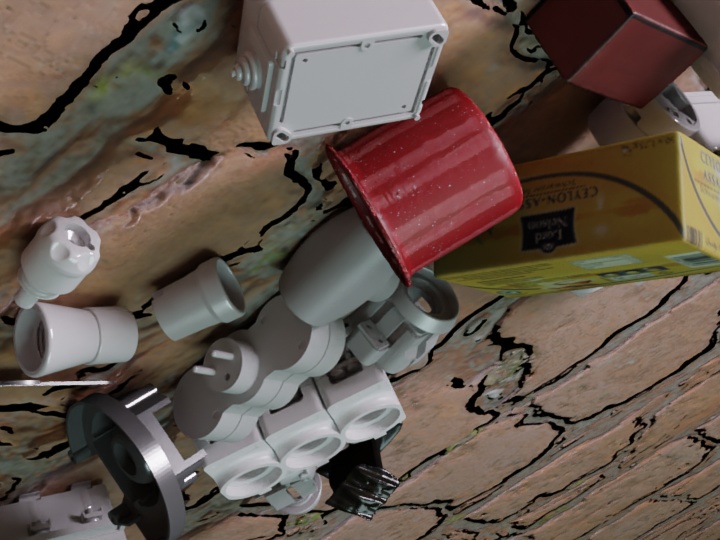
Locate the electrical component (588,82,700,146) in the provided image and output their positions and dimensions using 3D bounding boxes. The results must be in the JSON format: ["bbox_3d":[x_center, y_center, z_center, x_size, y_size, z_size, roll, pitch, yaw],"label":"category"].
[{"bbox_3d":[0.178,-0.095,0.681,0.055,0.055,0.047,7,141,-44],"label":"electrical component"}]

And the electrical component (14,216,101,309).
[{"bbox_3d":[-0.168,-0.001,0.581,0.035,0.035,0.061,9,138,-46],"label":"electrical component"}]

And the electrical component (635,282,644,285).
[{"bbox_3d":[0.229,-0.022,0.849,0.064,0.042,0.081,-38,148,23],"label":"electrical component"}]

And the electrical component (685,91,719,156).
[{"bbox_3d":[0.245,-0.072,0.767,0.109,0.056,0.108,-8,146,-29],"label":"electrical component"}]

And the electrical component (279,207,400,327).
[{"bbox_3d":[0.000,0.000,0.703,0.077,0.043,0.079,-42,147,26],"label":"electrical component"}]

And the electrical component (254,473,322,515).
[{"bbox_3d":[-0.062,0.188,0.954,0.066,0.048,0.055,-26,143,-1],"label":"electrical component"}]

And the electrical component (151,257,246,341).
[{"bbox_3d":[-0.099,0.019,0.661,0.046,0.040,0.040,-25,151,9],"label":"electrical component"}]

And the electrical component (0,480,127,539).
[{"bbox_3d":[-0.248,0.209,0.823,0.121,0.063,0.078,-8,146,-29],"label":"electrical component"}]

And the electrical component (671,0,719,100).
[{"bbox_3d":[0.242,-0.149,0.619,0.113,0.078,0.057,-16,146,-17],"label":"electrical component"}]

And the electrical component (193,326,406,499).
[{"bbox_3d":[-0.047,0.114,0.830,0.150,0.061,0.089,-26,151,0],"label":"electrical component"}]

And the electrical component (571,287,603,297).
[{"bbox_3d":[0.170,-0.011,0.820,0.043,0.043,0.062,-23,149,-6],"label":"electrical component"}]

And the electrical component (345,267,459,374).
[{"bbox_3d":[0.033,0.032,0.763,0.078,0.058,0.057,-20,157,-52],"label":"electrical component"}]

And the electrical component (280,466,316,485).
[{"bbox_3d":[-0.070,0.160,0.905,0.062,0.048,0.048,-16,150,-2],"label":"electrical component"}]

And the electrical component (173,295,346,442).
[{"bbox_3d":[-0.082,0.067,0.736,0.138,0.052,0.074,-40,148,23],"label":"electrical component"}]

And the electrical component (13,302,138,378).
[{"bbox_3d":[-0.166,0.040,0.640,0.065,0.044,0.044,-1,142,-44],"label":"electrical component"}]

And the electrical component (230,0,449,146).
[{"bbox_3d":[-0.018,-0.105,0.503,0.096,0.061,0.061,-13,148,-22],"label":"electrical component"}]
